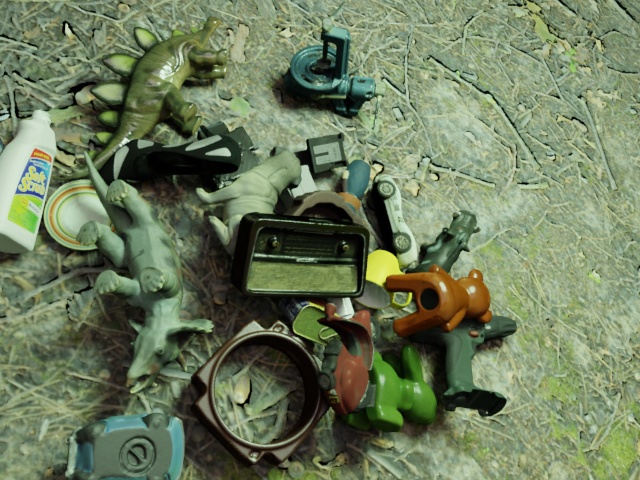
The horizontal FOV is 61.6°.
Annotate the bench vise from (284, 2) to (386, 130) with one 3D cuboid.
[{"bbox_3d":[0.033,-0.351,1.105,0.224,0.240,0.129,19,66,7],"label":"bench vise"}]

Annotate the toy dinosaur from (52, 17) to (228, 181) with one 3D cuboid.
[{"bbox_3d":[-0.319,-0.278,1.027,0.199,0.105,0.471,24,65,0],"label":"toy dinosaur"}]

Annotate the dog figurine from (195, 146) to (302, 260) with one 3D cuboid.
[{"bbox_3d":[-0.100,-0.062,0.959,0.191,0.121,0.172,-27,79,-3],"label":"dog figurine"}]

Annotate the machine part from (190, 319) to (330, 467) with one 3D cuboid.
[{"bbox_3d":[-0.095,0.248,0.886,0.201,0.087,0.201,46,62,2],"label":"machine part"}]

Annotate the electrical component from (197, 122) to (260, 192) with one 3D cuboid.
[{"bbox_3d":[-0.184,-0.160,1.042,0.115,0.058,0.134,-27,79,-28],"label":"electrical component"}]

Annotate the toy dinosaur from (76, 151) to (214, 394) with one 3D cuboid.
[{"bbox_3d":[-0.287,0.037,0.885,0.131,0.192,0.405,-23,60,2],"label":"toy dinosaur"}]

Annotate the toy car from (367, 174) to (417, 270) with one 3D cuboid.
[{"bbox_3d":[0.146,-0.037,1.092,0.056,0.073,0.202,-8,71,-17],"label":"toy car"}]

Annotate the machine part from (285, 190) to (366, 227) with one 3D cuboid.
[{"bbox_3d":[-0.002,-0.003,1.003,0.179,0.056,0.179,-2,95,-24],"label":"machine part"}]

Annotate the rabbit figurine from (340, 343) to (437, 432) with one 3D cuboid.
[{"bbox_3d":[0.133,0.271,0.957,0.170,0.121,0.159,23,54,-29],"label":"rabbit figurine"}]

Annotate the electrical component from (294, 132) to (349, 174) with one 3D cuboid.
[{"bbox_3d":[-0.006,-0.174,1.093,0.119,0.048,0.074,-9,98,-8],"label":"electrical component"}]

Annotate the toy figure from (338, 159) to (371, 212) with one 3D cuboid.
[{"bbox_3d":[0.063,-0.091,1.098,0.064,0.057,0.154,22,68,-2],"label":"toy figure"}]

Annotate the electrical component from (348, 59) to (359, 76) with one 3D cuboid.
[{"bbox_3d":[0.042,-0.392,1.235,0.094,0.021,0.063,-33,82,-27],"label":"electrical component"}]

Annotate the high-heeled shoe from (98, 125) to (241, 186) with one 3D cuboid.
[{"bbox_3d":[-0.261,-0.121,0.941,0.249,0.086,0.145,-30,55,-9],"label":"high-heeled shoe"}]

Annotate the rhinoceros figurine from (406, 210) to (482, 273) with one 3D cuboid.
[{"bbox_3d":[0.251,0.019,1.085,0.073,0.112,0.190,37,70,1],"label":"rhinoceros figurine"}]

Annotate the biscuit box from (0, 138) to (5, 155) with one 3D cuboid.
[{"bbox_3d":[-0.544,-0.151,0.834,0.063,0.202,0.059,14,67,-12],"label":"biscuit box"}]

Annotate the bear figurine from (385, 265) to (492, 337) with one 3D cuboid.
[{"bbox_3d":[0.228,0.108,0.990,0.195,0.132,0.120,5,72,-53],"label":"bear figurine"}]

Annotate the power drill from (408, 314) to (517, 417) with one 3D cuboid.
[{"bbox_3d":[0.287,0.217,1.006,0.232,0.086,0.207,10,50,-9],"label":"power drill"}]

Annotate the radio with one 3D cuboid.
[{"bbox_3d":[-0.029,0.026,0.917,0.229,0.073,0.131,4,100,-28],"label":"radio"}]

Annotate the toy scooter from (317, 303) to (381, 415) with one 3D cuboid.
[{"bbox_3d":[0.037,0.178,0.865,0.135,0.075,0.184,48,46,-36],"label":"toy scooter"}]

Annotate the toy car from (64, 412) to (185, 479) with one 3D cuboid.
[{"bbox_3d":[-0.286,0.311,0.784,0.161,0.103,0.109,5,70,-29],"label":"toy car"}]
